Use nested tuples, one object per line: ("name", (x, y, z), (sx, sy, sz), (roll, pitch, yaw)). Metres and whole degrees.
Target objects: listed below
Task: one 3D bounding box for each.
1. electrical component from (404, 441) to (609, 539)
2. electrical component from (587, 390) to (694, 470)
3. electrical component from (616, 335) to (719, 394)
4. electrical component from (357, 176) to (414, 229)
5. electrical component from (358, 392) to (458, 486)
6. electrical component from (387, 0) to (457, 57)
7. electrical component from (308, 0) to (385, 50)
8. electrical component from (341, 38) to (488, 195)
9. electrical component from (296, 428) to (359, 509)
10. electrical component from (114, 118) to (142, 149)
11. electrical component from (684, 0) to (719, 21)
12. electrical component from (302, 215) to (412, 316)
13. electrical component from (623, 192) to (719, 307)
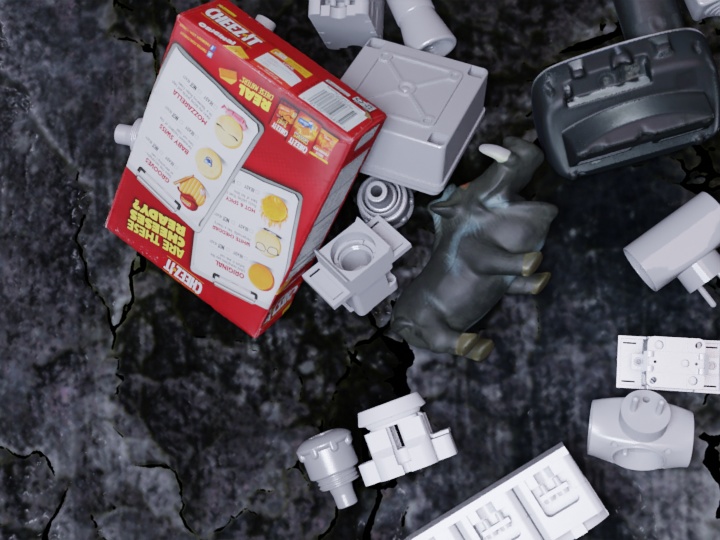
("electrical component", (0.110, 0.200, 0.831), (0.150, 0.089, 0.061), (-33, 79, 4))
("electrical component", (0.218, 0.118, 0.830), (0.077, 0.079, 0.044), (6, 57, 10))
("electrical component", (0.243, 0.073, 0.838), (0.081, 0.064, 0.042), (2, 83, 10))
("electrical component", (0.018, -0.059, 0.890), (0.048, 0.062, 0.048), (-1, 83, 10))
("electrical component", (0.032, 0.134, 0.869), (0.078, 0.058, 0.057), (-21, 83, 7))
("electrical component", (0.049, -0.212, 0.915), (0.044, 0.044, 0.065), (-25, 76, 6))
("electrical component", (-0.010, -0.226, 0.900), (0.050, 0.089, 0.055), (1, 84, 10))
("electrical component", (0.036, -0.126, 0.871), (0.109, 0.056, 0.108), (19, 51, 14))
("electrical component", (-0.021, 0.163, 0.881), (0.048, 0.048, 0.062), (-22, 87, 6))
("electrical component", (-0.183, -0.114, 0.940), (0.062, 0.043, 0.043), (11, 85, 12))
("electrical component", (0.298, -0.261, 0.874), (0.100, 0.048, 0.099), (-22, 80, 6))
("electrical component", (0.000, 0.000, 0.865), (0.081, 0.063, 0.042), (-38, 57, -12))
("electrical component", (0.264, -0.008, 0.853), (0.077, 0.044, 0.079), (-36, 79, 4))
